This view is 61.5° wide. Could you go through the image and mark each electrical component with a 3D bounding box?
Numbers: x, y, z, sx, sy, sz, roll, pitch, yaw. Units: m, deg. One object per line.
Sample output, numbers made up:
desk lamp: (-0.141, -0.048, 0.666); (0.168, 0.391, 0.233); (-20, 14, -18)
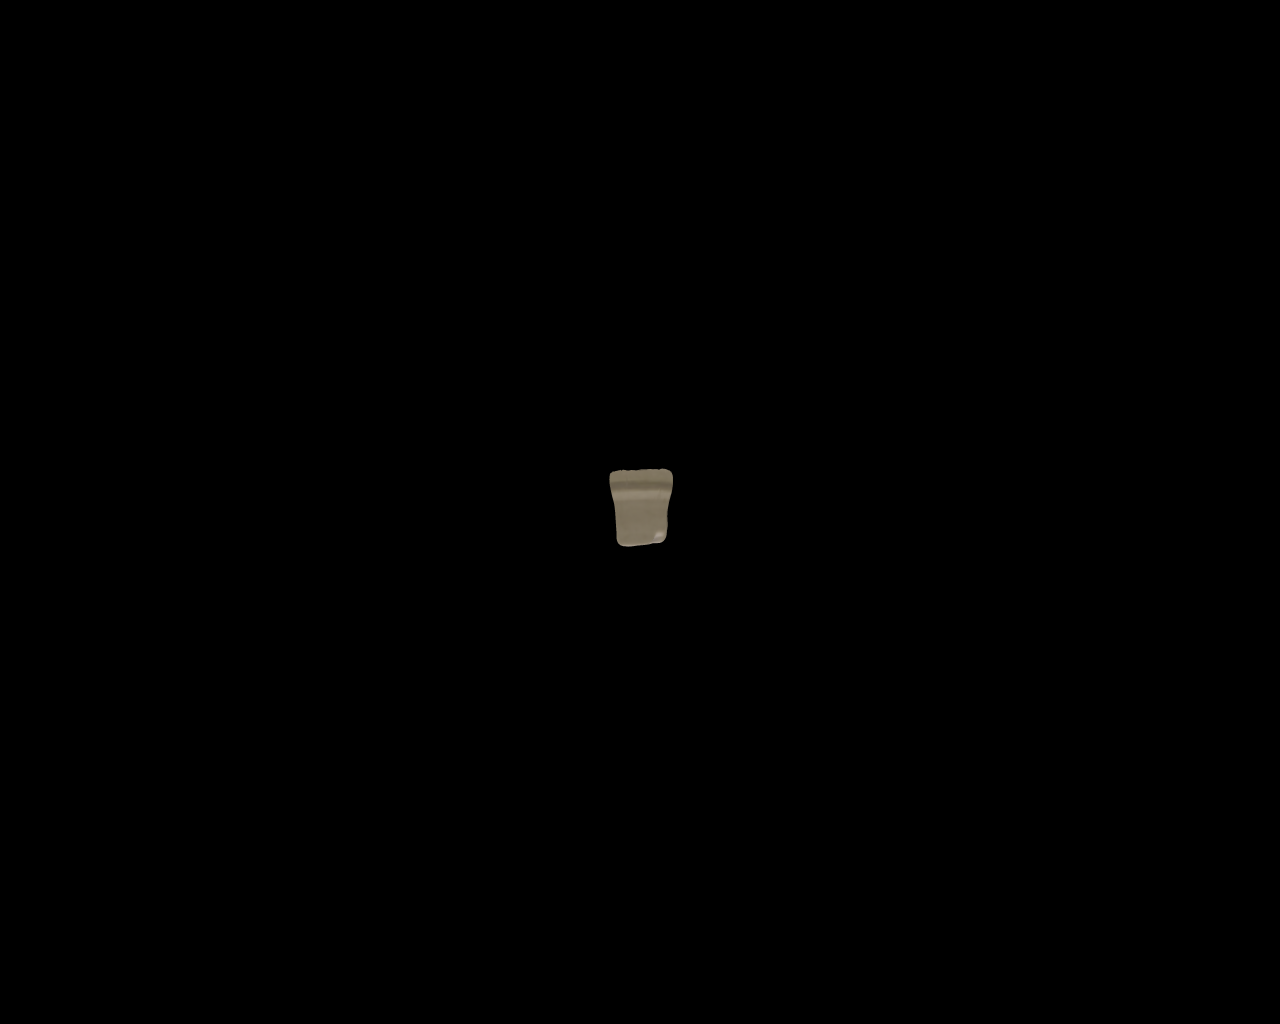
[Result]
electrical component: (0.001, -0.003, 0.650); (0.040, 0.046, 0.040); (0, -2, 0)
